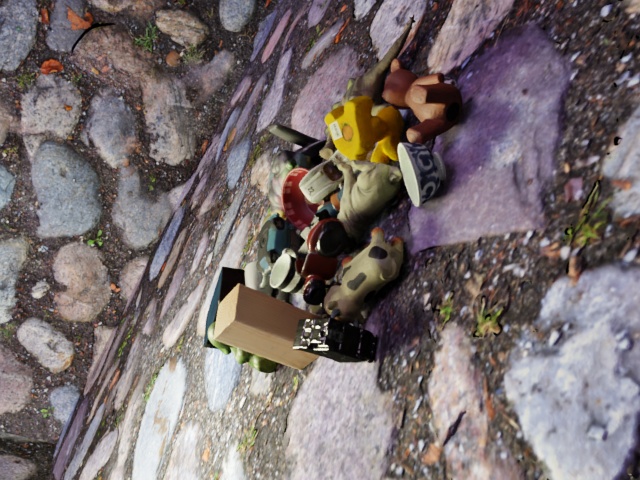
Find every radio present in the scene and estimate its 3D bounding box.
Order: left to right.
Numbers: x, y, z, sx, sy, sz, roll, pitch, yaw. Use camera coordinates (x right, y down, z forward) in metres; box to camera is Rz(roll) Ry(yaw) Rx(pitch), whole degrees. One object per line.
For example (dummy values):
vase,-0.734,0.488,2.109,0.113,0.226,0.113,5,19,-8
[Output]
radio,-0.267,0.196,1.503,0.131,0.073,0.229,-98,24,-48

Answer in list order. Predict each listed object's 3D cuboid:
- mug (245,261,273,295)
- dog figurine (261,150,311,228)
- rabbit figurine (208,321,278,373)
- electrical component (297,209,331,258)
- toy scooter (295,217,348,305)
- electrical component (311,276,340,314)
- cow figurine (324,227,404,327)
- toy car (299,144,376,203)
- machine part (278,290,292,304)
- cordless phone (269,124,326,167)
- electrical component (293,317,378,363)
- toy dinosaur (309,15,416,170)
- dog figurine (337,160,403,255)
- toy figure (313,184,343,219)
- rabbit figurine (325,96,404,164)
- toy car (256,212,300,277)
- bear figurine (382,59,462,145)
mug,-0.154,0.114,1.421,0.109,0.081,0.107,-48,38,47
dog figurine,-0.096,-0.116,1.465,0.191,0.108,0.219,143,138,-76
rabbit figurine,-0.188,0.227,1.270,0.159,0.170,0.121,-6,61,60
electrical component,-0.003,-0.004,1.232,0.048,0.075,0.119,-29,-23,-49
toy scooter,-0.005,0.034,1.102,0.135,0.075,0.183,-133,59,-70
electrical component,0.011,0.118,1.147,0.102,0.045,0.078,-18,79,60
cow figurine,0.079,0.083,1.006,0.195,0.085,0.127,-46,25,32
toy car,0.044,-0.165,1.247,0.202,0.073,0.056,-38,-14,6
machine part,-0.093,0.143,1.325,0.084,0.039,0.139,-49,30,45
cordless phone,-0.073,-0.265,1.494,0.147,0.184,0.088,-1,71,62
electrical component,0.021,0.183,0.975,0.134,0.115,0.058,-19,52,56
toy dinosaur,0.100,-0.338,1.329,0.471,0.105,0.199,-50,25,20
dog figurine,0.093,-0.058,1.107,0.172,0.121,0.190,-179,100,-70
toy figure,0.038,-0.075,1.246,0.154,0.064,0.058,-47,15,34
rabbit figurine,0.122,-0.235,1.154,0.122,0.173,0.162,-30,86,52
toy car,-0.100,0.017,1.375,0.109,0.103,0.162,-44,40,51
bear figurine,0.177,-0.278,1.052,0.196,0.132,0.120,38,138,39
